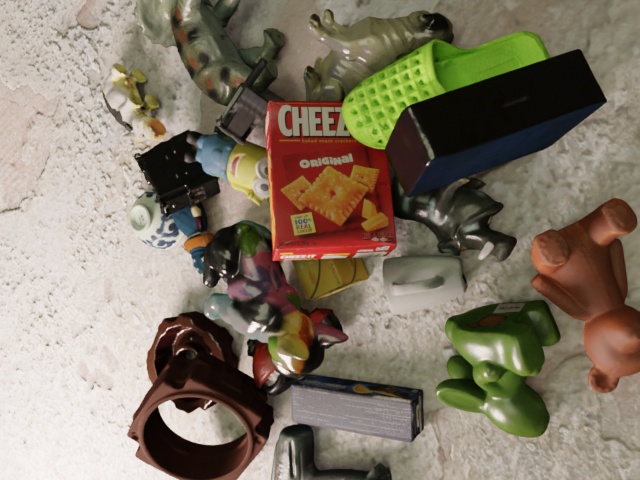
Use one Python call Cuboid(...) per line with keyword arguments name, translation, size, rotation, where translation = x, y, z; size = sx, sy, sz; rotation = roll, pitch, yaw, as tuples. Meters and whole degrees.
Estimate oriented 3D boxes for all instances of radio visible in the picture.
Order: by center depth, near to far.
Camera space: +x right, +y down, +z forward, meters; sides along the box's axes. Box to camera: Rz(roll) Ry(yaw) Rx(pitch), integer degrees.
Cuboid(name="radio", translation=(0.197, -0.131, 0.633), size=(0.230, 0.131, 0.073), rotation=(-19, 79, -11))

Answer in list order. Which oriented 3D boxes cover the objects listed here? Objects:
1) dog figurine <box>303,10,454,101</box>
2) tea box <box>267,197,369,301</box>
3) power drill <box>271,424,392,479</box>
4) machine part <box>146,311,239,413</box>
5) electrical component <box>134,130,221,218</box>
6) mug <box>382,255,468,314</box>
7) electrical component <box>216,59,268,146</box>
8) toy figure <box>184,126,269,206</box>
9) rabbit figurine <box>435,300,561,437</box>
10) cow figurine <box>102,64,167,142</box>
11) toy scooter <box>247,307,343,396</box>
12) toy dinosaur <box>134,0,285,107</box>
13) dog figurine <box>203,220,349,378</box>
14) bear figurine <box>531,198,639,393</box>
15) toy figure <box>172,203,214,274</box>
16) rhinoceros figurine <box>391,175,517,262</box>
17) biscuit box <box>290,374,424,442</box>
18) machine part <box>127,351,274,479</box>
Cuboid(name="dog figurine", translation=(0.083, -0.242, 0.769), size=(0.191, 0.121, 0.172), rotation=(12, 131, 11))
Cuboid(name="tea box", translation=(-0.002, -0.002, 0.815), size=(0.068, 0.098, 0.169), rotation=(-27, 81, 27))
Cuboid(name="power drill", translation=(0.011, 0.413, 0.839), size=(0.207, 0.086, 0.232), rotation=(-4, 87, 36))
Cuboid(name="machine part", translation=(-0.229, 0.217, 0.968), size=(0.180, 0.056, 0.179), rotation=(1, 93, 27))
Cuboid(name="electrical component", translation=(-0.233, -0.120, 0.924), size=(0.134, 0.058, 0.115), rotation=(-29, 75, -14))
Cuboid(name="mug", translation=(0.144, 0.055, 0.738), size=(0.107, 0.109, 0.080), rotation=(-12, 82, 15))
Cuboid(name="electrical component", translation=(-0.102, -0.204, 0.791), size=(0.119, 0.047, 0.075), rotation=(-54, 24, 5))
Cuboid(name="toy figure", translation=(-0.124, -0.127, 0.864), size=(0.180, 0.089, 0.082), rotation=(22, 135, 14))
Cuboid(name="rabbit figurine", translation=(0.229, 0.179, 0.690), size=(0.159, 0.121, 0.170), rotation=(-12, 101, 31))
Cuboid(name="cow figurine", translation=(-0.356, -0.239, 1.013), size=(0.098, 0.068, 0.167), rotation=(-39, 70, 30))
Cuboid(name="toy scooter", translation=(-0.059, 0.152, 0.864), size=(0.184, 0.075, 0.135), rotation=(-47, 71, 18))
Cuboid(name="toy dinosaur", translation=(-0.169, -0.307, 0.889), size=(0.192, 0.131, 0.404), rotation=(-32, 87, 43))
Cuboid(name="dog figurine", translation=(-0.062, 0.085, 0.746), size=(0.219, 0.108, 0.191), rotation=(23, 118, 42))
Cuboid(name="bear figurine", translation=(0.329, 0.071, 0.623), size=(0.120, 0.132, 0.196), rotation=(-23, 73, 3))
Cuboid(name="toy figure", translation=(-0.221, -0.014, 0.954), size=(0.058, 0.064, 0.154), rotation=(-21, 85, -13))
Cuboid(name="rhinoceros figurine", translation=(0.176, -0.037, 0.731), size=(0.191, 0.073, 0.112), rotation=(28, 103, 25))
Cuboid(name="biscuit box", translation=(0.053, 0.250, 0.815), size=(0.203, 0.059, 0.062), rotation=(0, 93, 28))
Cuboid(name="machine part", translation=(-0.195, 0.300, 0.885), size=(0.201, 0.087, 0.201), rotation=(33, 111, -11))
